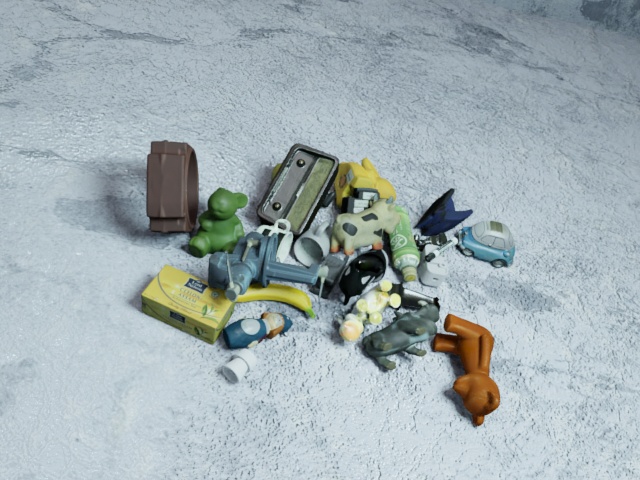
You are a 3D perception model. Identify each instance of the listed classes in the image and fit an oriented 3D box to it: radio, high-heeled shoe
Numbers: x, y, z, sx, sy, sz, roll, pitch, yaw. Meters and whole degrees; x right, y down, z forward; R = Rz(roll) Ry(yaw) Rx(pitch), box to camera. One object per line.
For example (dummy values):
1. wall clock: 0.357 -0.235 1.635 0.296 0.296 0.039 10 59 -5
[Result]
1. radio: -0.055 -0.121 1.345 0.131 0.073 0.229 25 74 10
2. high-heeled shoe: 0.111 0.050 1.246 0.086 0.145 0.249 27 48 12

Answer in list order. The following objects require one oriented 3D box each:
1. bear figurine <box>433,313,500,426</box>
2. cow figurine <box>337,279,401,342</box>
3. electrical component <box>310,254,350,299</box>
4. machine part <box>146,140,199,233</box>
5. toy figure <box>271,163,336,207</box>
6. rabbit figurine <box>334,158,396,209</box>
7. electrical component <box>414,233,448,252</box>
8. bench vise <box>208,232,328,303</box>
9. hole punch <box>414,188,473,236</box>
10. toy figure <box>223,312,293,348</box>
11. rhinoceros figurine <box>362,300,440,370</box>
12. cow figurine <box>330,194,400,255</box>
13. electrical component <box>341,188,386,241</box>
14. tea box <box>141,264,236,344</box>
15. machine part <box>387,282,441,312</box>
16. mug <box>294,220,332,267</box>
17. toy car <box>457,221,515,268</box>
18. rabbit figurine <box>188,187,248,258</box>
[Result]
1. bear figurine: 0.306 0.271 1.121 0.132 0.120 0.196 15 50 2
2. cow figurine: 0.093 0.161 1.182 0.167 0.098 0.068 -37 90 -28
3. electrical component: 0.026 0.071 1.252 0.048 0.074 0.119 25 50 7
4. machine part: -0.327 -0.116 1.211 0.087 0.201 0.201 3 91 -5
5. toy figure: -0.047 -0.147 1.433 0.180 0.082 0.089 36 67 10
6. rabbit figurine: 0.128 -0.146 1.485 0.173 0.121 0.162 14 34 -24
7. electrical component: 0.288 0.003 1.405 0.102 0.078 0.045 -5 73 -14
8. bench vise: -0.104 0.059 1.123 0.241 0.128 0.224 10 19 2
9. hole punch: 0.332 -0.059 1.437 0.092 0.142 0.116 47 55 -2
10. toy figure: -0.123 0.184 1.114 0.154 0.058 0.064 -13 86 -29
11. rhinoceros figurine: 0.184 0.202 1.164 0.190 0.073 0.112 -26 25 -18
12. cow figurine: 0.114 -0.040 1.290 0.195 0.127 0.086 -12 18 -36
13. electrical component: 0.114 -0.066 1.372 0.115 0.134 0.058 5 3 -17
14. tea box: -0.270 0.132 1.110 0.170 0.068 0.098 21 46 5
15. machine part: 0.217 0.140 1.271 0.139 0.039 0.084 16 40 0
16. mug: -0.003 -0.004 1.299 0.081 0.109 0.107 26 33 12
17. toy car: 0.455 -0.003 1.434 0.162 0.102 0.109 19 44 -2
18. rabbit figurine: -0.216 -0.052 1.228 0.121 0.170 0.159 18 46 -1
